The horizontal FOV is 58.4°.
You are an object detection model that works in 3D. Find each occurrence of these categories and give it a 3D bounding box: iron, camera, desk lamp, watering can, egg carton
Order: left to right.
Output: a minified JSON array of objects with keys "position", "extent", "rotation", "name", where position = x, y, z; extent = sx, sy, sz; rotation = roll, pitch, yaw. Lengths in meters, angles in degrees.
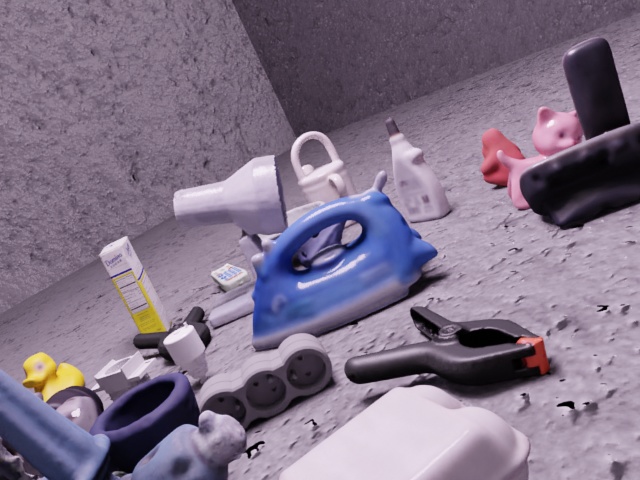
[{"position":[-0.292,0.211,0.641],"extent":[0.143,0.101,0.137],"rotation":[-22,14,13],"name":"camera"},{"position":[-0.120,-0.004,0.892],"extent":[0.203,0.214,0.118],"rotation":[-25,14,4],"name":"desk lamp"},{"position":[0.003,-0.118,1.134],"extent":[0.101,0.194,0.172],"rotation":[-36,17,-36],"name":"watering can"},{"position":[0.004,0.026,0.712],"extent":[0.258,0.141,0.118],"rotation":[-26,14,1],"name":"iron"},{"position":[0.045,0.149,0.336],"extent":[0.150,0.069,0.107],"rotation":[-31,15,-22],"name":"egg carton"}]

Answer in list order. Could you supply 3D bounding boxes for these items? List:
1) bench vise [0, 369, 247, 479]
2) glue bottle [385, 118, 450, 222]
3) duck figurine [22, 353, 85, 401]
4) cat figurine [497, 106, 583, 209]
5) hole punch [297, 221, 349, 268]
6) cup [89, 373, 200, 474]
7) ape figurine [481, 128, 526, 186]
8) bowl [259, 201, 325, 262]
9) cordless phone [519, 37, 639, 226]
[{"position":[-0.163,0.149,0.388],"extent":[0.208,0.220,0.121],"rotation":[-30,15,-16],"name":"bench vise"},{"position":[0.143,-0.113,0.909],"extent":[0.037,0.173,0.078],"rotation":[-36,17,-36],"name":"glue bottle"},{"position":[-0.421,0.214,0.890],"extent":[0.077,0.086,0.104],"rotation":[-24,14,8],"name":"duck figurine"},{"position":[0.302,-0.120,0.772],"extent":[0.127,0.118,0.067],"rotation":[-23,14,11],"name":"cat figurine"},{"position":[0.008,0.003,0.894],"extent":[0.101,0.091,0.108],"rotation":[-28,14,-9],"name":"hole punch"},{"position":[-0.144,0.184,0.487],"extent":[0.118,0.095,0.091],"rotation":[-35,17,-33],"name":"cup"},{"position":[0.285,-0.134,0.907],"extent":[0.078,0.092,0.076],"rotation":[-27,14,-7],"name":"ape figurine"},{"position":[-0.051,-0.003,1.059],"extent":[0.167,0.075,0.167],"rotation":[-24,14,7],"name":"bowl"},{"position":[0.291,-0.123,0.661],"extent":[0.147,0.185,0.094],"rotation":[-23,14,10],"name":"cordless phone"}]
